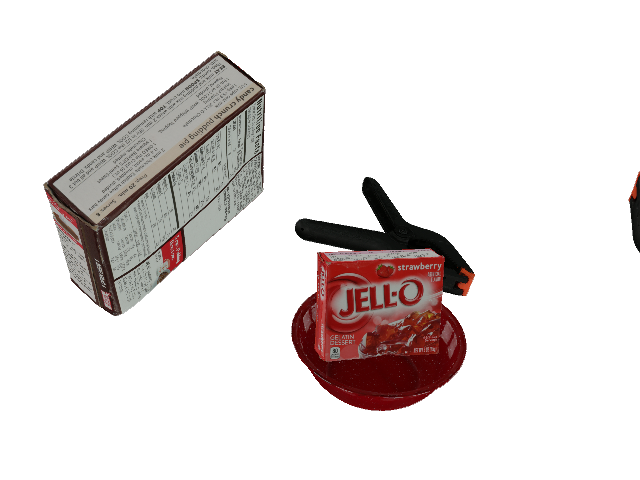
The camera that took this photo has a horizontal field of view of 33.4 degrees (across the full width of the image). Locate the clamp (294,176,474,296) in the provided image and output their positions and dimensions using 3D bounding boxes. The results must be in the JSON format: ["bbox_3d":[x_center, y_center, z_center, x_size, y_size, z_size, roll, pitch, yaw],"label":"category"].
[{"bbox_3d":[0.083,0.005,1.266,0.210,0.036,0.164,36,41,26],"label":"clamp"}]

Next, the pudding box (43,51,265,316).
[{"bbox_3d":[-0.076,-0.026,0.525,0.039,0.113,0.090,37,-26,18],"label":"pudding box"}]

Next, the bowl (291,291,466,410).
[{"bbox_3d":[0.052,0.106,0.994,0.162,0.055,0.162,3,37,-3],"label":"bowl"}]

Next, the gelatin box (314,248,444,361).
[{"bbox_3d":[0.041,0.045,0.758,0.089,0.073,0.030,-2,14,-16],"label":"gelatin box"}]

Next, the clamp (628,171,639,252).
[{"bbox_3d":[0.269,0.015,0.694,0.120,0.039,0.171,-3,46,-21],"label":"clamp"}]
